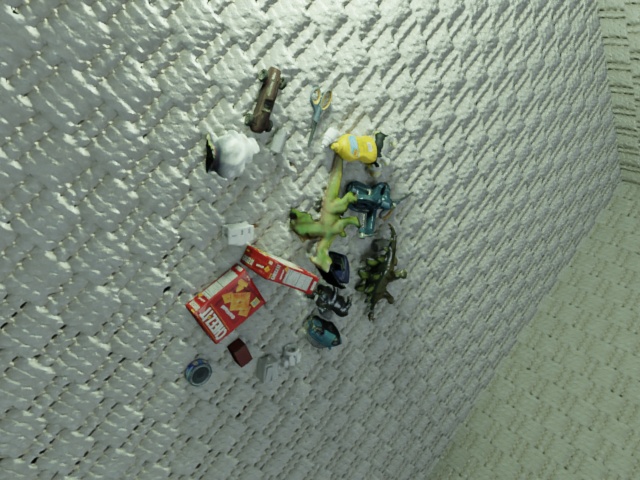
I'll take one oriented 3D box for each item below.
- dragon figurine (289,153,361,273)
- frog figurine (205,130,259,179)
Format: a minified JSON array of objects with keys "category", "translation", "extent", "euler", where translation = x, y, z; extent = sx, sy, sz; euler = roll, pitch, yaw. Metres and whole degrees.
[{"category":"dragon figurine","translation":[0.005,-0.091,1.802],"extent":[0.244,0.122,0.407],"euler":[-16,101,-29]},{"category":"frog figurine","translation":[-0.244,-0.249,1.495],"extent":[0.160,0.122,0.137],"euler":[-7,94,-27]}]
